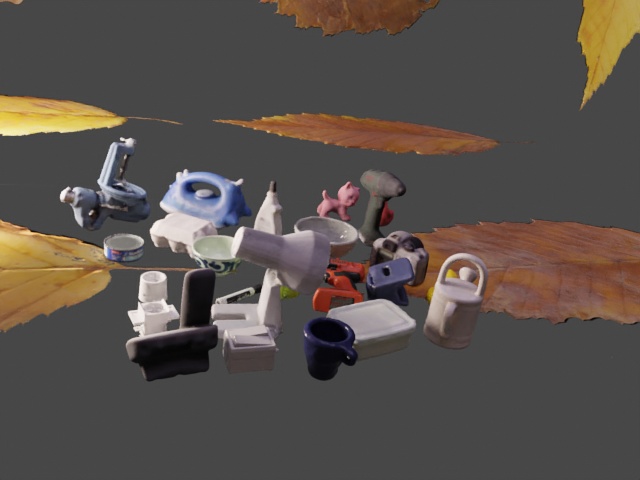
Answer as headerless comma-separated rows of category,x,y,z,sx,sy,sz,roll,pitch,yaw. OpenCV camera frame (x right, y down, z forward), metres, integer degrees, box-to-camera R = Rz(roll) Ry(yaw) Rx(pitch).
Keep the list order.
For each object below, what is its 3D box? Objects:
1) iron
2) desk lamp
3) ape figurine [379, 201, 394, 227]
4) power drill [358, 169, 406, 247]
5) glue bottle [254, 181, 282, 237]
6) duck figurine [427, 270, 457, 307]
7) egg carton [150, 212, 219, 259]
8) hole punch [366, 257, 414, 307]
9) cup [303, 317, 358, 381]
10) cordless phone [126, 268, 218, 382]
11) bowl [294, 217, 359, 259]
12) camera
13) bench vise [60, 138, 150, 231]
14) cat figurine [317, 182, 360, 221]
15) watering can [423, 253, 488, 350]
iron,-0.313,-0.123,1.533,0.257,0.141,0.119,15,25,13
desk lamp,-0.094,0.077,1.083,0.203,0.213,0.117,2,25,-16
ape figurine,0.182,-0.091,1.706,0.077,0.092,0.076,17,25,17
power drill,0.163,-0.091,1.557,0.076,0.208,0.229,1,25,-18
glue bottle,-0.125,-0.067,1.440,0.077,0.173,0.037,25,29,31
duck figurine,0.290,0.108,1.313,0.077,0.086,0.105,16,25,14
egg carton,-0.323,-0.012,1.374,0.150,0.069,0.107,15,25,13
hole punch,0.156,0.090,1.297,0.101,0.091,0.108,7,24,-5
cup,0.019,0.202,0.994,0.092,0.095,0.117,-12,32,-39
cordless phone,-0.240,0.130,0.948,0.148,0.185,0.093,-8,29,-33
bowl,0.013,0.005,1.452,0.167,0.075,0.167,8,24,-3
camera,0.219,0.031,1.439,0.142,0.101,0.137,26,29,33
bench vise,-0.509,-0.135,1.391,0.121,0.220,0.208,23,28,28
cat figurine,0.062,-0.122,1.698,0.128,0.118,0.067,0,26,-19
watering can,0.280,0.112,1.167,0.101,0.194,0.173,9,24,-1
